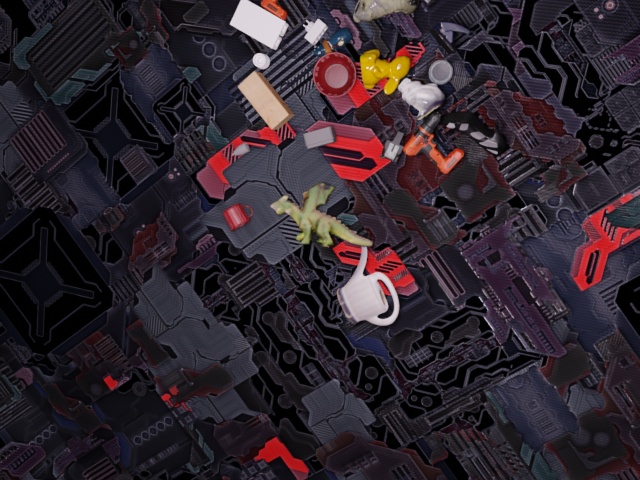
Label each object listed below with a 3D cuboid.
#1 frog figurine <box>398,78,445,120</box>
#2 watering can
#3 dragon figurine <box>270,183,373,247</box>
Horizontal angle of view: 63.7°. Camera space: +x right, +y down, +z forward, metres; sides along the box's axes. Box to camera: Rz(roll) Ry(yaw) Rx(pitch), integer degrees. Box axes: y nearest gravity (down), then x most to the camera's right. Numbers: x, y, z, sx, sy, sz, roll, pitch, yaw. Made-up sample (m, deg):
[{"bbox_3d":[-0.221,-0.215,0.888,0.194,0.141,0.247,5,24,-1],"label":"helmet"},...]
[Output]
[{"bbox_3d":[0.361,-0.518,1.825,0.138,0.121,0.160,-29,85,-17],"label":"frog figurine"},{"bbox_3d":[0.165,0.185,1.995,0.223,0.105,0.347,-25,94,15],"label":"watering can"},{"bbox_3d":[0.006,-0.099,1.976,0.410,0.122,0.242,2,92,16],"label":"dragon figurine"}]
